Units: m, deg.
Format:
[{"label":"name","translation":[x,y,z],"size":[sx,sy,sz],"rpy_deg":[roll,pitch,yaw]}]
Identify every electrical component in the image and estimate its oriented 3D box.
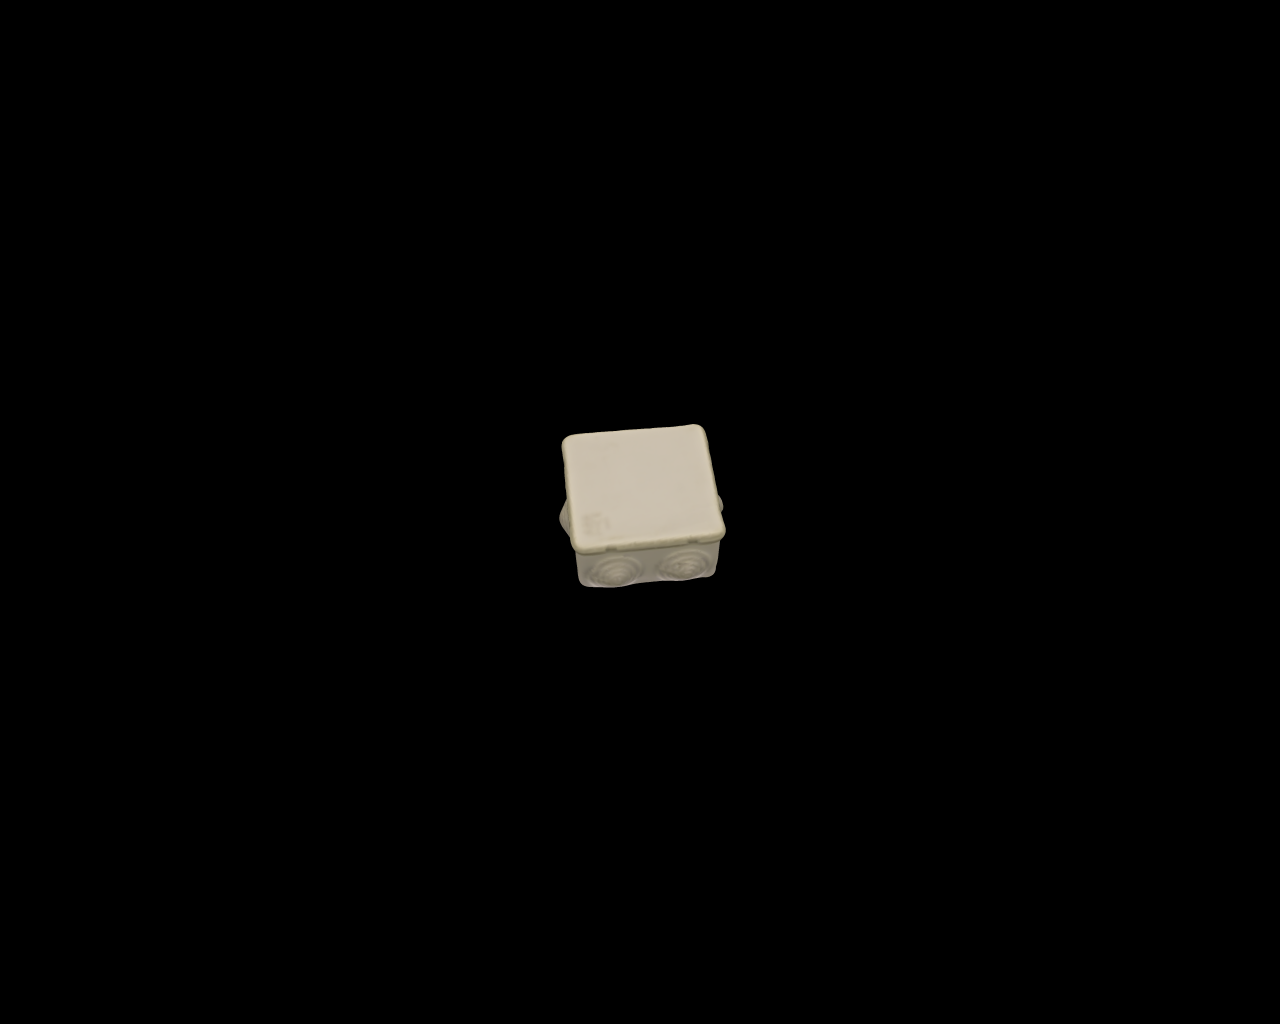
[{"label":"electrical component","translation":[0.001,-0.003,0.650],"size":[0.100,0.100,0.048],"rpy_deg":[-5,-37,-4]}]
